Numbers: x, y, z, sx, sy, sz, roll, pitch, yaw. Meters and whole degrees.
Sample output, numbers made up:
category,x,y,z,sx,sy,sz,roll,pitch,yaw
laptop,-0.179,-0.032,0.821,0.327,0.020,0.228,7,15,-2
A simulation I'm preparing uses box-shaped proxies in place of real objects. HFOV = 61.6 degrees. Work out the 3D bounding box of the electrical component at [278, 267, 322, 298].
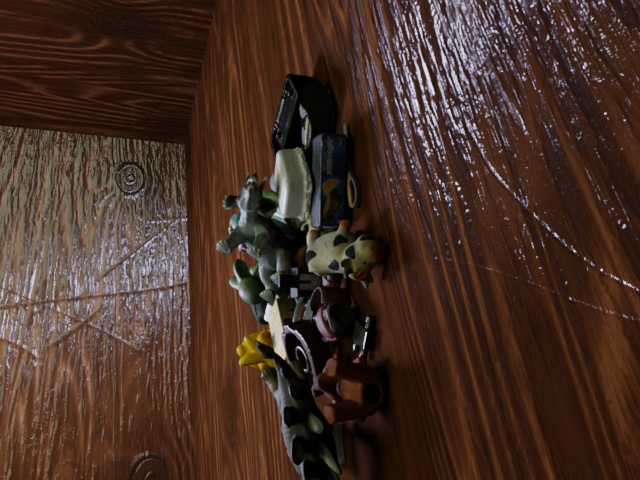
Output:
category,x,y,z,sx,sy,sz,roll,pitch,yaw
electrical component,-0.047,0.101,1.267,0.048,0.119,0.074,159,110,-66

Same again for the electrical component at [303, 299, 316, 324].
category,x,y,z,sx,sy,sz,roll,pitch,yaw
electrical component,-0.009,0.179,1.266,0.102,0.045,0.078,143,140,-62

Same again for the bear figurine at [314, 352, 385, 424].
category,x,y,z,sx,sy,sz,roll,pitch,yaw
bear figurine,0.035,0.276,1.035,0.196,0.132,0.120,-6,77,62

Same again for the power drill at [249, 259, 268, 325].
category,x,y,z,sx,sy,sz,roll,pitch,yaw
power drill,-0.182,0.129,1.660,0.232,0.086,0.207,-112,36,-44

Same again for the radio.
category,x,y,z,sx,sy,sz,roll,pitch,yaw
radio,-0.069,-0.316,1.429,0.131,0.073,0.229,-110,32,-42

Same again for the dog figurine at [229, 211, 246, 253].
category,x,y,z,sx,sy,sz,roll,pitch,yaw
dog figurine,-0.191,-0.076,1.609,0.191,0.109,0.219,70,-158,-53

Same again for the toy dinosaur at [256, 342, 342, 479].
category,x,y,z,sx,sy,sz,roll,pitch,yaw
toy dinosaur,-0.016,0.396,1.026,0.199,0.105,0.470,-123,8,-73

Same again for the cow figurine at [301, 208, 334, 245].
category,x,y,z,sx,sy,sz,roll,pitch,yaw
cow figurine,-0.001,-0.005,1.240,0.098,0.068,0.167,109,155,-48

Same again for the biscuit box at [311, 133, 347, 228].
category,x,y,z,sx,sy,sz,roll,pitch,yaw
biscuit box,0.019,-0.127,1.161,0.063,0.059,0.202,176,96,-72

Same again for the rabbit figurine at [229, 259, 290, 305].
category,x,y,z,sx,sy,sz,roll,pitch,yaw
rabbit figurine,-0.166,0.108,1.445,0.170,0.159,0.121,-37,-30,-62

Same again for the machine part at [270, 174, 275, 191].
category,x,y,z,sx,sy,sz,roll,pitch,yaw
machine part,-0.074,-0.153,1.421,0.243,0.079,0.079,-166,79,-68

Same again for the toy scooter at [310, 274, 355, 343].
category,x,y,z,sx,sy,sz,roll,pitch,yaw
toy scooter,0.019,0.147,1.151,0.135,0.075,0.184,120,151,-46

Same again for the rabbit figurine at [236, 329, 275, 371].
category,x,y,z,sx,sy,sz,roll,pitch,yaw
rabbit figurine,-0.145,0.304,1.487,0.173,0.162,0.122,3,78,51

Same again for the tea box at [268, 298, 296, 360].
category,x,y,z,sx,sy,sz,roll,pitch,yaw
tea box,-0.082,0.246,1.408,0.170,0.068,0.098,-110,31,-42

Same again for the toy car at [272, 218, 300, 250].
category,x,y,z,sx,sy,sz,roll,pitch,yaw
toy car,-0.108,-0.014,1.482,0.161,0.109,0.103,106,-178,-63

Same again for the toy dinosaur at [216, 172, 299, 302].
category,x,y,z,sx,sy,sz,roll,pitch,yaw
toy dinosaur,-0.127,0.014,1.335,0.404,0.131,0.192,60,-144,-37

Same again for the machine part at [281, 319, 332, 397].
category,x,y,z,sx,sy,sz,roll,pitch,yaw
machine part,-0.026,0.266,1.223,0.180,0.056,0.179,44,144,46

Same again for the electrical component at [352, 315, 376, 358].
category,x,y,z,sx,sy,sz,roll,pitch,yaw
electrical component,0.085,0.185,1.055,0.063,0.021,0.094,-139,54,-64

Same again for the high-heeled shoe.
category,x,y,z,sx,sy,sz,roll,pitch,yaw
high-heeled shoe,-0.010,-0.259,1.298,0.145,0.086,0.249,95,176,-59

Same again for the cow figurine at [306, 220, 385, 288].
category,x,y,z,sx,sy,sz,roll,pitch,yaw
cow figurine,0.046,0.031,1.054,0.195,0.085,0.127,-13,56,48
